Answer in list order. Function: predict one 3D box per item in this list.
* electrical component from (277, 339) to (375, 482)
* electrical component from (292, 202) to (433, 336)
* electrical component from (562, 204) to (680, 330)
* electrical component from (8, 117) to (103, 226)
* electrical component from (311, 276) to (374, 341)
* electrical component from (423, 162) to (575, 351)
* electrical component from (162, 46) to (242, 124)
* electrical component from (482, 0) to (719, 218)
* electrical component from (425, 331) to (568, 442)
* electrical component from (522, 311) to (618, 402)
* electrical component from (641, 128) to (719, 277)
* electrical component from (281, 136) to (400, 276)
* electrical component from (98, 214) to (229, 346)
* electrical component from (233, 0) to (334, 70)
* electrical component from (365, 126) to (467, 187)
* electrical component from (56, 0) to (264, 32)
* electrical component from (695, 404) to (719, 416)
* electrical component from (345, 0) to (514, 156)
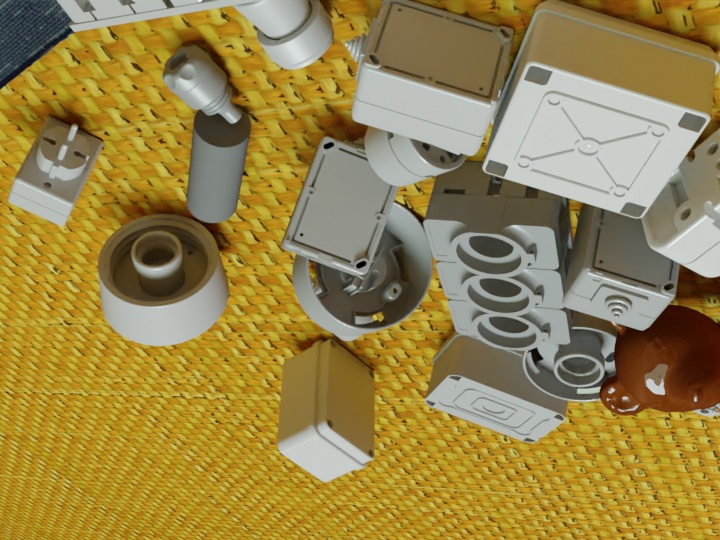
[{"bbox_3d":[-0.029,0.131,1.015,0.057,0.113,0.078,-29,128,27],"label":"electrical component"},{"bbox_3d":[0.000,0.000,0.819,0.099,0.099,0.064,27,154,-16],"label":"electrical component"},{"bbox_3d":[0.176,-0.004,0.724,0.062,0.096,0.061,17,150,0],"label":"electrical component"},{"bbox_3d":[-0.229,-0.084,0.822,0.047,0.065,0.077,26,147,-14],"label":"electrical component"},{"bbox_3d":[-0.023,0.029,0.925,0.040,0.040,0.078,-14,137,40],"label":"electrical component"},{"bbox_3d":[0.107,-0.007,0.787,0.089,0.061,0.150,5,147,19],"label":"electrical component"},{"bbox_3d":[-0.104,-0.122,0.732,0.035,0.035,0.061,-9,142,36],"label":"electrical component"},{"bbox_3d":[0.140,-0.093,0.640,0.109,0.056,0.108,17,149,0],"label":"electrical component"},{"bbox_3d":[0.123,0.098,0.949,0.113,0.057,0.078,21,148,-7],"label":"electrical component"},{"bbox_3d":[0.179,0.060,0.878,0.099,0.064,0.099,7,135,7],"label":"electrical component"},{"bbox_3d":[0.229,-0.042,0.659,0.059,0.053,0.095,24,132,-25],"label":"electrical component"},{"bbox_3d":[-0.011,-0.050,0.759,0.062,0.096,0.061,21,177,-6],"label":"electrical component"},{"bbox_3d":[-0.165,0.002,0.891,0.108,0.108,0.060,12,143,8],"label":"electrical component"},{"bbox_3d":[-0.046,-0.154,0.644,0.045,0.045,0.055,-4,143,31],"label":"electrical component"},{"bbox_3d":[0.036,-0.085,0.706,0.055,0.055,0.047,34,149,-26],"label":"electrical component"},{"bbox_3d":[-0.070,-0.190,0.540,0.186,0.105,0.060,-2,144,28],"label":"electrical component"},{"bbox_3d":[0.265,0.077,0.841,0.081,0.063,0.042,16,150,1],"label":"electrical component"},{"bbox_3d":[0.036,-0.116,0.647,0.096,0.061,0.061,17,149,0],"label":"electrical component"}]
